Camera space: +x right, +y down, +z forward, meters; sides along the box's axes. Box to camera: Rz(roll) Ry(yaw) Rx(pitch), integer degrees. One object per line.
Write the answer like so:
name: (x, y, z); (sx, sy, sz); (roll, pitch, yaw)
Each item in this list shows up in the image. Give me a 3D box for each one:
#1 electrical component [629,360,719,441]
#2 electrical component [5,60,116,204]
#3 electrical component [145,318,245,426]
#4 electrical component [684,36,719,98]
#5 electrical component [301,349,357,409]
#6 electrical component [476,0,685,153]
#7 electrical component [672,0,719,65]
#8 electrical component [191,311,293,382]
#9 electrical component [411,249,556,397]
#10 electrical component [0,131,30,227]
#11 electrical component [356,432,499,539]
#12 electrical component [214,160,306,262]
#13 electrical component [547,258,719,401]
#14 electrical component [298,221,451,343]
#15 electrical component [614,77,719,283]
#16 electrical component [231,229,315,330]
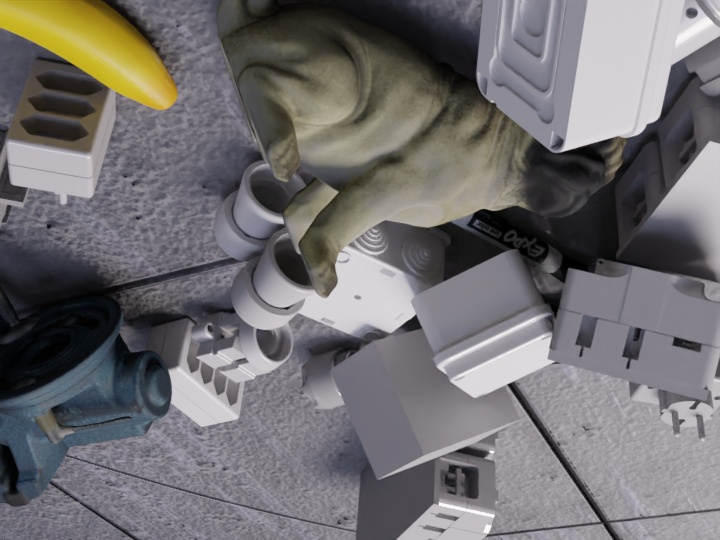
electrical component: (0.235, 0.088, 0.780); (0.066, 0.076, 0.047); (10, 143, -6)
electrical component: (-0.173, -0.070, 0.629); (0.047, 0.065, 0.076); (10, 144, -6)
electrical component: (-0.146, 0.085, 0.849); (0.076, 0.047, 0.083); (-15, 139, 25)
electrical component: (0.194, -0.113, 0.546); (0.040, 0.040, 0.046); (30, 142, -29)
electrical component: (-0.011, 0.081, 0.831); (0.062, 0.043, 0.043); (-20, 137, 28)
electrical component: (0.101, -0.120, 0.488); (0.057, 0.078, 0.113); (-17, 132, -22)
electrical component: (0.160, -0.130, 0.524); (0.043, 0.043, 0.081); (31, 136, -31)
electrical component: (-0.084, 0.054, 0.802); (0.055, 0.048, 0.066); (-16, 139, 38)
electrical component: (0.087, 0.038, 0.700); (0.078, 0.057, 0.113); (-26, 162, 8)
electrical component: (-0.246, -0.057, 0.676); (0.081, 0.042, 0.063); (11, 147, -6)
electrical component: (0.056, 0.191, 0.918); (0.060, 0.105, 0.186); (15, 143, -13)
electrical component: (-0.063, -0.036, 0.678); (0.045, 0.045, 0.055); (21, 141, -20)
electrical component: (0.175, 0.032, 0.656); (0.089, 0.061, 0.150); (14, -177, 18)
electrical component: (0.000, 0.000, 0.715); (0.100, 0.048, 0.100); (24, 140, -23)
electrical component: (0.255, -0.040, 0.619); (0.186, 0.060, 0.105); (13, 143, -10)
electrical component: (-0.050, 0.007, 0.665); (0.045, 0.045, 0.055); (23, 139, -22)
